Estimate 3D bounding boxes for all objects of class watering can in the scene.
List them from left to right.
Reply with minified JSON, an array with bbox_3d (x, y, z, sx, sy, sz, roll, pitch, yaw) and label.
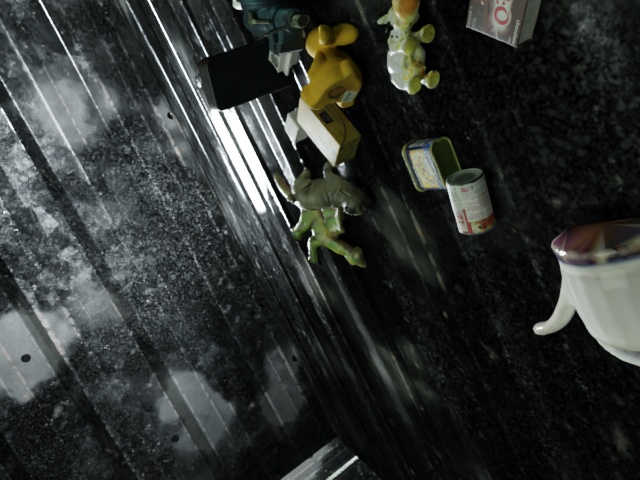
[{"bbox_3d":[0.404,0.080,0.744,0.223,0.105,0.346,64,160,-7],"label":"watering can"}]

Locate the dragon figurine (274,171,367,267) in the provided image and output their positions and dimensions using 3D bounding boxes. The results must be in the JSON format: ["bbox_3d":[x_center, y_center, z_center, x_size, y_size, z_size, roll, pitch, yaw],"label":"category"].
[{"bbox_3d":[0.005,-0.079,1.562,0.411,0.124,0.239,57,143,4],"label":"dragon figurine"}]

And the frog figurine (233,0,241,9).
[{"bbox_3d":[-0.164,-0.587,1.201,0.135,0.123,0.161,-36,72,51],"label":"frog figurine"}]
